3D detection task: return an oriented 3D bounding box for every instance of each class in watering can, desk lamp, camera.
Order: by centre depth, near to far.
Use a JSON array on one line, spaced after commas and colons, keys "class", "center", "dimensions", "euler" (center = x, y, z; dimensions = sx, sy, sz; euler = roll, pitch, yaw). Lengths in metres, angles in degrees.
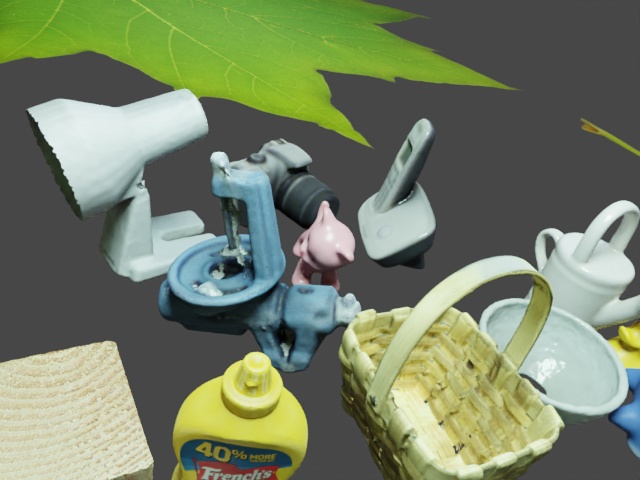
[{"class": "desk lamp", "center": [-0.210, -0.064, 0.648], "dimensions": [0.204, 0.213, 0.117], "euler": [-16, 46, -36]}, {"class": "watering can", "center": [0.352, 0.039, 0.731], "dimensions": [0.172, 0.194, 0.101], "euler": [34, 39, 24]}, {"class": "camera", "center": [-0.048, -0.073, 0.817], "dimensions": [0.136, 0.101, 0.143], "euler": [36, 41, 27]}]

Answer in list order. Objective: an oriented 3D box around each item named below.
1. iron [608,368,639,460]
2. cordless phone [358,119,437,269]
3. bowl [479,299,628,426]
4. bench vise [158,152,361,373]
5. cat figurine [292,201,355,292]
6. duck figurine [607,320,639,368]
[{"class": "iron", "center": [0.447, 0.203, 0.586], "dimensions": [0.257, 0.141, 0.119], "euler": [29, 37, 18]}, {"class": "cordless phone", "center": [0.121, -0.064, 0.794], "dimensions": [0.094, 0.185, 0.147], "euler": [5, 36, -13]}, {"class": "bowl", "center": [0.249, 0.148, 0.648], "dimensions": [0.167, 0.075, 0.167], "euler": [10, 35, -7]}, {"class": "bench vise", "center": [-0.056, 0.020, 0.584], "dimensions": [0.207, 0.220, 0.121], "euler": [7, 36, -11]}, {"class": "cat figurine", "center": [0.007, 0.003, 0.719], "dimensions": [0.067, 0.118, 0.127], "euler": [8, 36, -9]}, {"class": "duck figurine", "center": [0.408, 0.133, 0.717], "dimensions": [0.105, 0.086, 0.077], "euler": [7, 36, -11]}]
